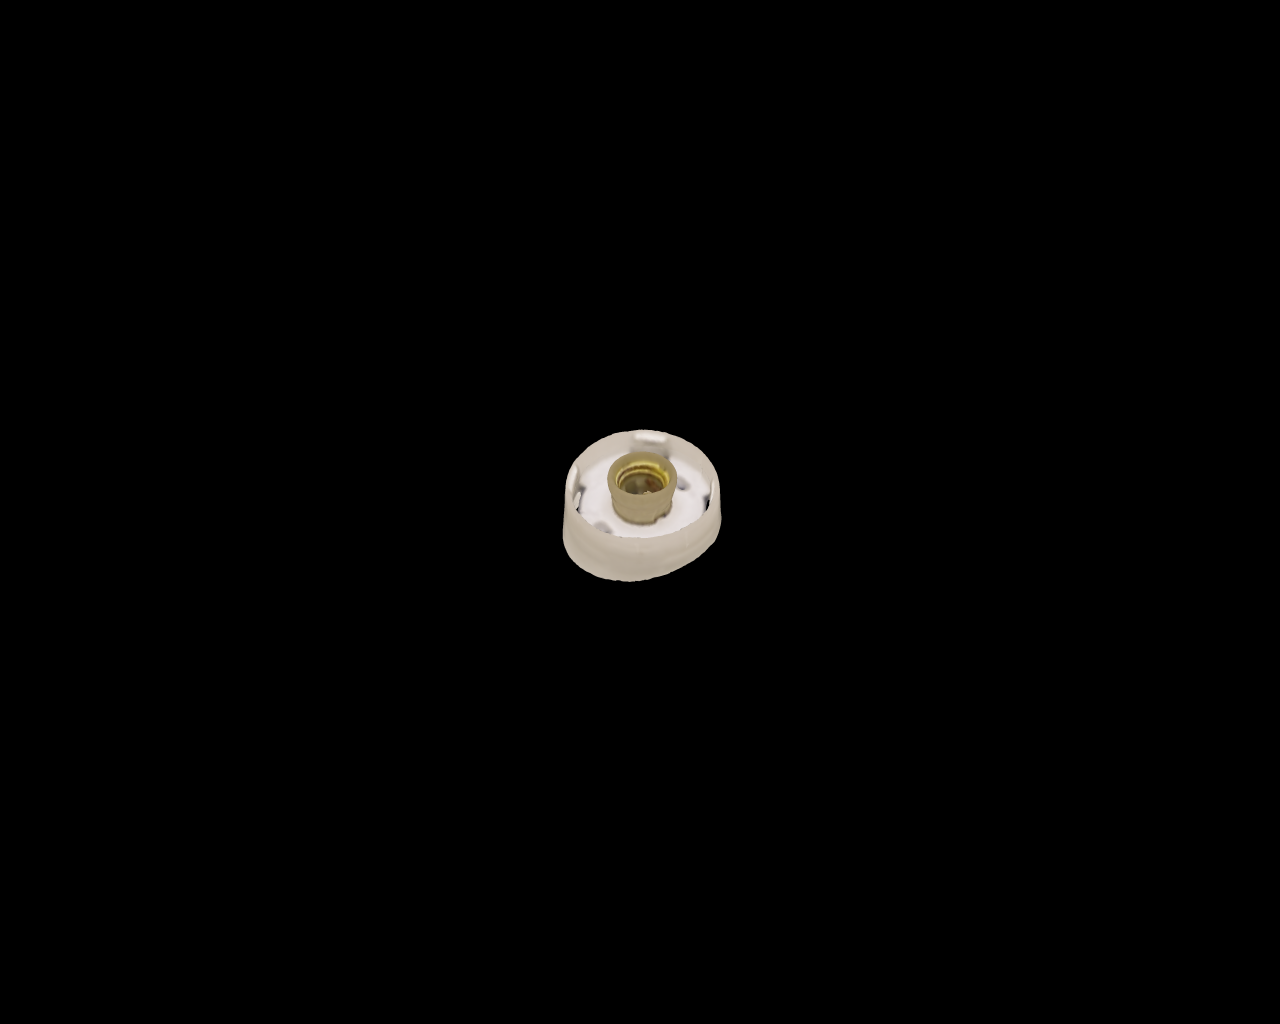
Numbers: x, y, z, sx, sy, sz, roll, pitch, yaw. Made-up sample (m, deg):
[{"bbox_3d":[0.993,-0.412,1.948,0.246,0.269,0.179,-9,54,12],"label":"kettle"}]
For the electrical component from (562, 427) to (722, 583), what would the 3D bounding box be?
[{"bbox_3d":[0.001,-0.003,0.650,0.099,0.099,0.064,0,-41,0],"label":"electrical component"}]
